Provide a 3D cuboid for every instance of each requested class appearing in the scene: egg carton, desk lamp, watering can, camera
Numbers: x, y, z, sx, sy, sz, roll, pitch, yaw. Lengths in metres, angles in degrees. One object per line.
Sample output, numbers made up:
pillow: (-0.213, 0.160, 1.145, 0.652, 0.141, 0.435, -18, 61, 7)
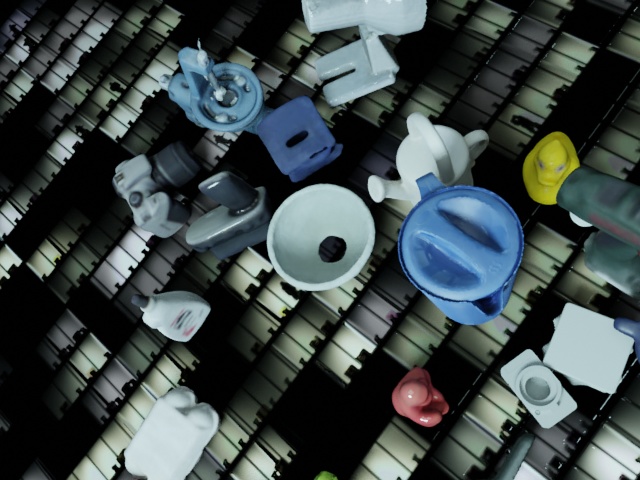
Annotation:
egg carton: (-0.220, 0.301, 0.857, 0.107, 0.069, 0.150, 28, 83, 23)
desk lamp: (0.068, -0.328, 0.886, 0.203, 0.214, 0.118, -21, 68, 10)
watering can: (0.153, -0.104, 0.800, 0.100, 0.194, 0.173, 40, 88, 24)
camera: (-0.272, -0.102, 0.984, 0.137, 0.101, 0.143, -35, 66, 4)

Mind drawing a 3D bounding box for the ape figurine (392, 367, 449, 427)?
ape figurine: (0.130, 0.208, 0.764, 0.076, 0.092, 0.078, -2, 73, 17)

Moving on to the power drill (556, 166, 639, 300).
power drill: (0.391, 0.004, 0.682, 0.229, 0.209, 0.076, 36, 87, 24)

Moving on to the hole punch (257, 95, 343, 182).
hole punch: (-0.032, -0.165, 0.934, 0.108, 0.091, 0.101, -32, 66, 6)

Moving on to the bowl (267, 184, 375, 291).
bowl: (0.008, 0.003, 0.877, 0.167, 0.075, 0.167, -5, 72, 16)

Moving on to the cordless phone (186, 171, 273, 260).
cordless phone: (-0.160, -0.049, 0.886, 0.147, 0.185, 0.094, -29, 67, 7)

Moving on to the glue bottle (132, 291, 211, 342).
glue bottle: (-0.232, 0.107, 0.866, 0.037, 0.173, 0.078, 29, 84, 24)

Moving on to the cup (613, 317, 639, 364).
cup: (0.412, 0.131, 0.698, 0.117, 0.095, 0.092, 24, 81, 23)

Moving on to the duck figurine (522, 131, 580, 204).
duck figurine: (0.327, -0.111, 0.806, 0.077, 0.086, 0.104, 13, 77, 21)

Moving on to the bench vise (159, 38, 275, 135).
bench vise: (-0.193, -0.242, 0.938, 0.207, 0.220, 0.121, 1, 73, 18)
